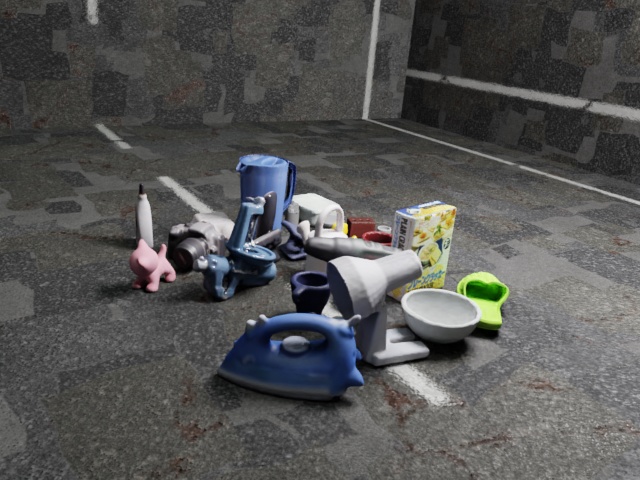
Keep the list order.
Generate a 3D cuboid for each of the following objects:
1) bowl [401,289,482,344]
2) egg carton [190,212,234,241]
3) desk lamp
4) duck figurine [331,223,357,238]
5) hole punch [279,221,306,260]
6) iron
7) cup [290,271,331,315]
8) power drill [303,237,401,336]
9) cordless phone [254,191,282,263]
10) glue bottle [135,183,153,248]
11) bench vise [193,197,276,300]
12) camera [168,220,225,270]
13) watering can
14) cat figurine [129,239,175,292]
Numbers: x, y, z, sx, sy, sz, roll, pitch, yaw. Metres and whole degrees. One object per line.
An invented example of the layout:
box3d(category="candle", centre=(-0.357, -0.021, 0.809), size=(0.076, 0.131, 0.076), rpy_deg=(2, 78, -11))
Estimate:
box3d(category="bowl", centre=(0.248, 0.169, 1.198), size=(0.167, 0.075, 0.167), rpy_deg=(4, 21, -1))
box3d(category="egg carton", centre=(-0.294, -0.029, 1.592), size=(0.107, 0.069, 0.150), rpy_deg=(-6, 24, -27))
box3d(category="desk lamp", centre=(0.111, 0.124, 1.093), size=(0.204, 0.214, 0.117), rpy_deg=(-5, 23, -23))
box3d(category="duck figurine", centre=(0.058, -0.008, 1.594), size=(0.105, 0.086, 0.077), rpy_deg=(-3, 23, -19))
box3d(category="hole punch", centre=(-0.052, -0.005, 1.556), size=(0.101, 0.091, 0.108), rpy_deg=(-6, 24, -26))
box3d(category="iron", centre=(-0.050, 0.185, 0.998), size=(0.258, 0.141, 0.118), rpy_deg=(4, 21, -2))
box3d(category="cup", centre=(-0.026, 0.129, 1.213), size=(0.091, 0.095, 0.118), rpy_deg=(15, 23, 24))
box3d(category="power drill", centre=(0.072, 0.092, 1.172), size=(0.230, 0.208, 0.075), rpy_deg=(-1, 22, -15))
box3d(category="cordless phone", centre=(-0.157, -0.027, 1.459), size=(0.094, 0.185, 0.148), rpy_deg=(13, 23, 19))
box3d(category="glue bottle", centre=(-0.466, -0.066, 1.506), size=(0.037, 0.173, 0.078), rpy_deg=(-7, 24, -28))
box3d(category="bench vise", centre=(-0.178, 0.019, 1.289), size=(0.121, 0.220, 0.208), rpy_deg=(16, 24, 27))
box3d(category="camera", centre=(-0.326, 0.011, 1.440), size=(0.143, 0.101, 0.137), rpy_deg=(10, 22, 14))
box3d(category="watering can", centre=(0.011, 0.006, 1.400), size=(0.172, 0.194, 0.101), rpy_deg=(12, 23, 19))
box3d(category="cat figurine", centre=(-0.385, 0.051, 1.300), size=(0.067, 0.118, 0.128), rpy_deg=(12, 22, 17))
